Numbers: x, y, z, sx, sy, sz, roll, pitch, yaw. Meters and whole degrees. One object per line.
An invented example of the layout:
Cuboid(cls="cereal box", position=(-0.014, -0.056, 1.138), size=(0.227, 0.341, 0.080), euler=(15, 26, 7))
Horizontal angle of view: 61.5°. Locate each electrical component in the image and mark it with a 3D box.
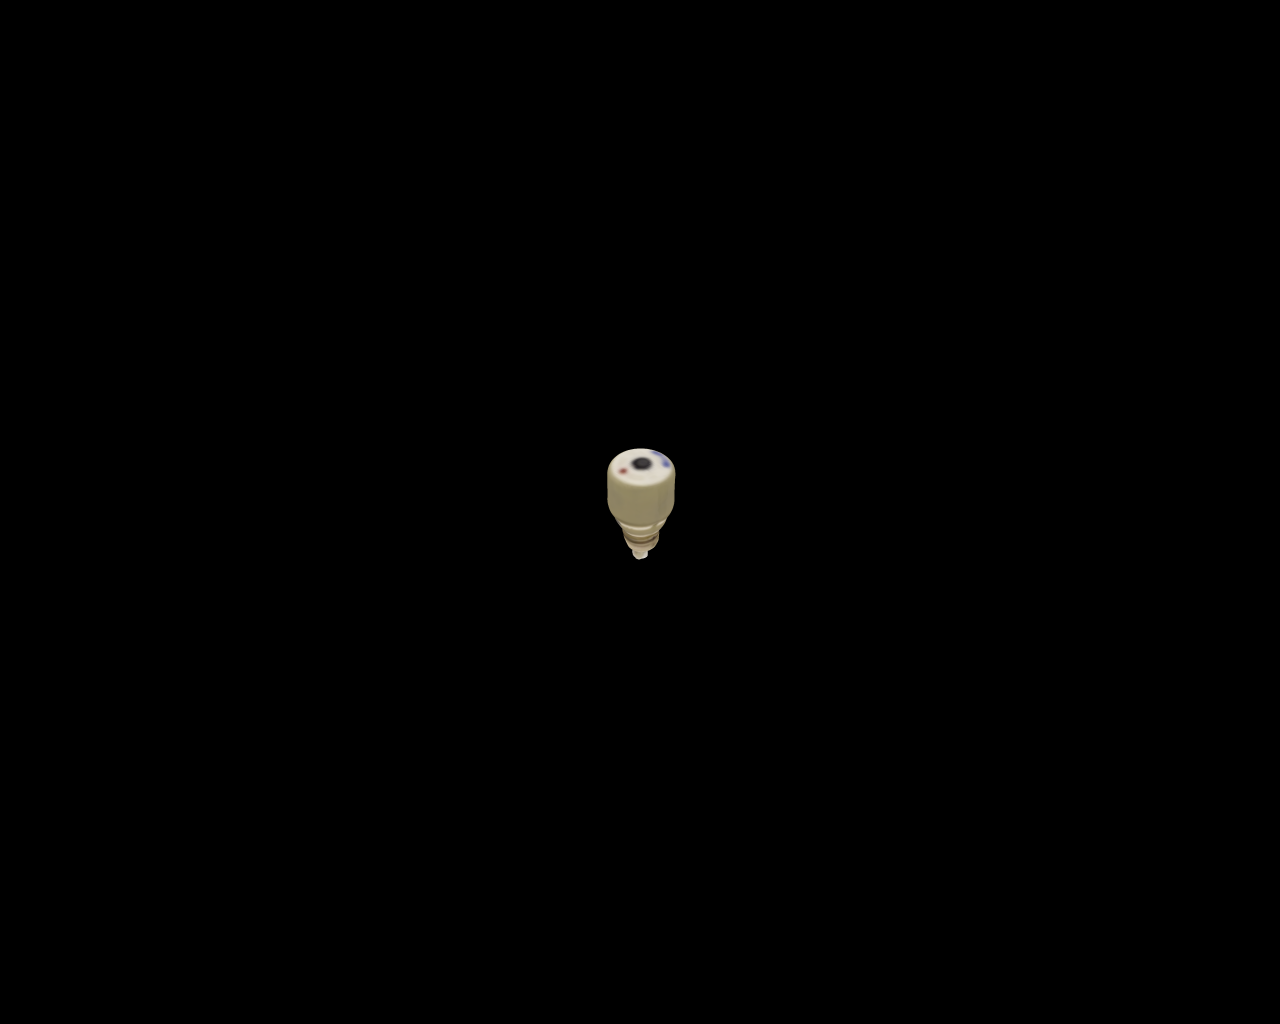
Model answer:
Cuboid(cls="electrical component", position=(0.001, -0.003, 0.650), size=(0.040, 0.078, 0.040), euler=(0, 40, 0))
